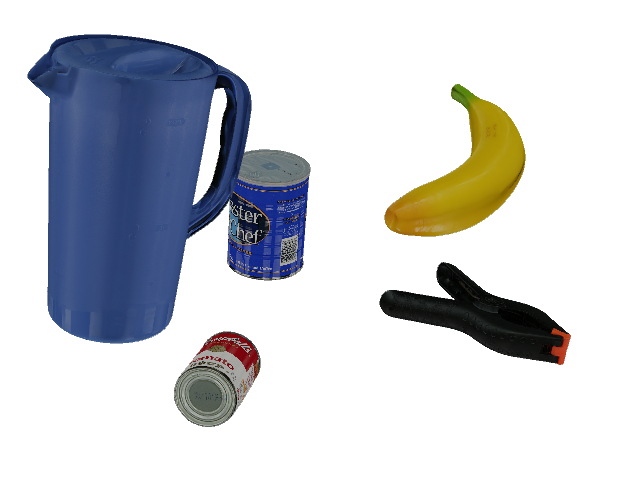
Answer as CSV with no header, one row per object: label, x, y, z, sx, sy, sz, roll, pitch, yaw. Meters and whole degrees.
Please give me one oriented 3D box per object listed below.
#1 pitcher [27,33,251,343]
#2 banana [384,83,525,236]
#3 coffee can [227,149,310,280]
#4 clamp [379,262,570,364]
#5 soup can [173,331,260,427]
pitcher,-0.155,-0.043,0.892,0.149,0.243,0.145,14,23,9
banana,0.099,-0.047,0.718,0.070,0.037,0.197,15,34,12
coffee can,-0.068,-0.034,1.382,0.103,0.140,0.103,3,28,-2
clamp,0.153,0.065,0.992,0.172,0.039,0.120,21,31,21
soup can,-0.108,0.144,1.118,0.068,0.068,0.102,0,15,11
